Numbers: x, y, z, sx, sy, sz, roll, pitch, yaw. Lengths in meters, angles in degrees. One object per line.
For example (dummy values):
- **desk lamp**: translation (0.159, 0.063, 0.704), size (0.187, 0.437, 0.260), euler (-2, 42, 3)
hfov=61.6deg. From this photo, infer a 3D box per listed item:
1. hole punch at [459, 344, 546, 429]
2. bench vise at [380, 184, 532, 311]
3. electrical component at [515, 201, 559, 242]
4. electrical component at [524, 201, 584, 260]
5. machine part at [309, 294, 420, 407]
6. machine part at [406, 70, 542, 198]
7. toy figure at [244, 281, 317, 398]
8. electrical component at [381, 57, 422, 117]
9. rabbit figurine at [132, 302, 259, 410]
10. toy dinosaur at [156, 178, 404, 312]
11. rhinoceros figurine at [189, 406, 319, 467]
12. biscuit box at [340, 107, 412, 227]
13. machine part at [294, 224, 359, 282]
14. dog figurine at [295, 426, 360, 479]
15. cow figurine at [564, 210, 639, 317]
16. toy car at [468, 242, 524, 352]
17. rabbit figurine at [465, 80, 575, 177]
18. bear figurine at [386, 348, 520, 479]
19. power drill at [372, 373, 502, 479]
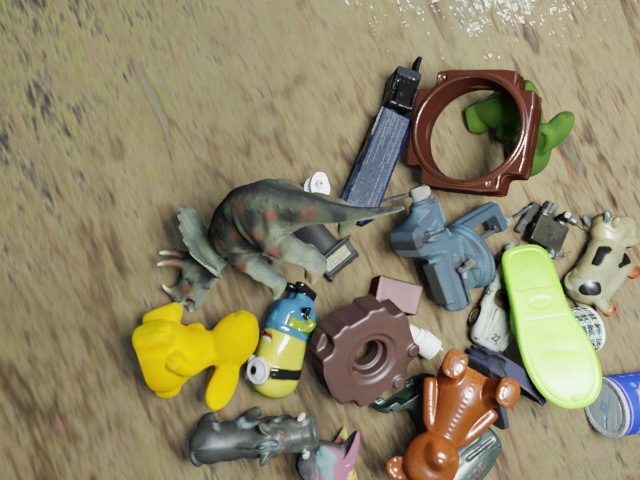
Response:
- **hole punch**: translation (0.293, 0.228, 0.882), size (0.092, 0.142, 0.115), euler (-21, 99, -13)
- **bench vise**: translation (0.235, -0.009, 0.909), size (0.240, 0.129, 0.223), euler (-27, 90, -27)
- **electrical component**: translation (0.407, -0.040, 1.005), size (0.063, 0.021, 0.094), euler (38, 77, -3)
- **electrical component**: translation (0.420, -0.012, 0.968), size (0.078, 0.045, 0.102), euler (34, 81, -5)
- **machine part**: translation (0.070, 0.175, 0.841), size (0.179, 0.056, 0.179), euler (-9, 112, -23)
- **machine part**: translation (0.256, -0.178, 0.903), size (0.202, 0.087, 0.200), euler (11, 93, 31)
- **toy figure**: translation (-0.054, 0.158, 0.845), size (0.089, 0.082, 0.180), euler (26, 74, -4)
- **electrical component**: translation (0.148, -0.278, 0.967), size (0.048, 0.075, 0.119), euler (16, 82, -9)
- **rabbit figurine**: translation (-0.171, 0.166, 0.793), size (0.173, 0.122, 0.162), euler (-16, 93, -8)
- **toy dinosaur**: translation (-0.085, -0.019, 0.761), size (0.192, 0.405, 0.131), euler (31, 48, -25)
- **rhinoceros figurine**: translation (-0.097, 0.290, 0.797), size (0.190, 0.112, 0.073), euler (-4, 79, -4)
- **biscuit box**: translation (0.092, -0.126, 0.935), size (0.063, 0.059, 0.202), euler (25, 76, -8)
- **machine part**: translation (-0.002, -0.003, 0.907), size (0.084, 0.039, 0.139), euler (-43, 93, -7)
- **dog figurine**: translation (0.047, 0.400, 0.811), size (0.191, 0.108, 0.219), euler (15, 75, -8)
- **cow figurine**: translation (0.518, 0.032, 0.987), size (0.127, 0.085, 0.195), euler (43, 76, -8)
- **toy car**: translation (0.327, 0.098, 0.946), size (0.073, 0.056, 0.201), euler (29, 76, -5)
- **rabbit figurine**: translation (0.377, -0.199, 0.975), size (0.121, 0.159, 0.170), euler (-33, 103, -25)
- **bear figurine**: translation (0.185, 0.273, 0.777), size (0.120, 0.131, 0.196), euler (30, 69, 10)
- **power drill**: translation (0.168, 0.336, 0.860), size (0.232, 0.086, 0.207), euler (-30, 83, -16)
